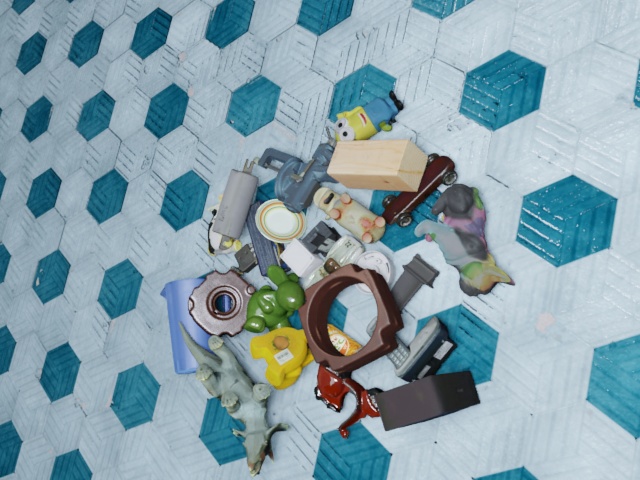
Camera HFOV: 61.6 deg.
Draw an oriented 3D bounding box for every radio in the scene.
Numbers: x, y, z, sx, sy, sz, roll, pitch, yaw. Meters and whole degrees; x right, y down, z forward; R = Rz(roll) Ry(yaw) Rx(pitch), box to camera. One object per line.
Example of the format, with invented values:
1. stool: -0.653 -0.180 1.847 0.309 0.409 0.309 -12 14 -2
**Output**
1. radio: 0.210 0.307 1.036 0.131 0.229 0.073 -27 66 27

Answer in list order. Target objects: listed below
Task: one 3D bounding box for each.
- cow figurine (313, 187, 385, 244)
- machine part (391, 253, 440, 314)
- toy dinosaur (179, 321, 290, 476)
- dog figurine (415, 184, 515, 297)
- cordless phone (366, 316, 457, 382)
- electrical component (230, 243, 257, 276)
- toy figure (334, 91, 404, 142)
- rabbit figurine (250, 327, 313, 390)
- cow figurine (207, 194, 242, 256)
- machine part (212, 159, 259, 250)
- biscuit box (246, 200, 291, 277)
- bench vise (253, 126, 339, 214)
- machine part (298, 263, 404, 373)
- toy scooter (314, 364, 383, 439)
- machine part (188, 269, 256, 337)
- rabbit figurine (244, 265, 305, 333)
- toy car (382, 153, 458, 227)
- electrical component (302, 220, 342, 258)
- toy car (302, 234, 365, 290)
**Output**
1. cow figurine: 0.069 -0.063 1.276 0.195 0.127 0.085 35 91 16
2. machine part: 0.199 0.104 1.201 0.084 0.039 0.139 43 99 25
3. toy dinosaur: -0.207 0.361 1.292 0.131 0.192 0.405 -29 49 -21
4. dog figurine: 0.323 0.007 1.118 0.219 0.108 0.191 39 96 26
5. cordless phone: 0.189 0.205 1.165 0.146 0.088 0.184 -54 43 8
6. electrical component: -0.194 0.050 1.429 0.102 0.045 0.078 -35 65 18
7. toy figure: 0.119 -0.287 1.316 0.180 0.089 0.082 -31 49 10
8. rabbit figurine: -0.081 0.278 1.261 0.122 0.173 0.162 35 52 30
9. cow figurine: -0.274 -0.042 1.486 0.098 0.068 0.167 -17 69 32
10. machine part: -0.219 -0.092 1.386 0.079 0.079 0.243 19 91 31
11. biscuit box: -0.139 -0.003 1.402 0.063 0.059 0.203 -27 67 22
12. bench vise: -0.064 -0.188 1.374 0.241 0.128 0.223 25 88 27
13. machine part: 0.066 0.169 1.162 0.201 0.087 0.201 -33 59 21
14. toy scooter: 0.053 0.358 1.200 0.184 0.075 0.135 31 94 27
15. machine part: -0.245 0.161 1.365 0.179 0.056 0.179 2 78 -12
16. rabbit figurine: -0.088 0.144 1.298 0.170 0.121 0.159 -32 43 45
17. toy car: 0.226 -0.110 1.227 0.202 0.053 0.089 -46 47 12
18. electrical component: -0.003 -0.004 1.292 0.075 0.119 0.048 -48 61 14
19. toy car: 0.029 0.079 1.291 0.074 0.056 0.201 44 100 30
